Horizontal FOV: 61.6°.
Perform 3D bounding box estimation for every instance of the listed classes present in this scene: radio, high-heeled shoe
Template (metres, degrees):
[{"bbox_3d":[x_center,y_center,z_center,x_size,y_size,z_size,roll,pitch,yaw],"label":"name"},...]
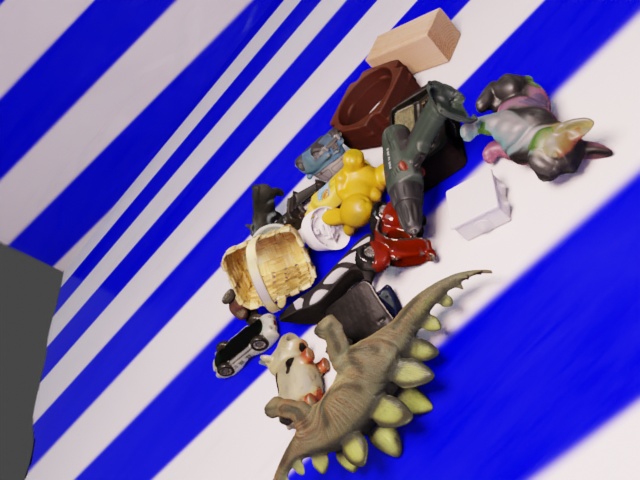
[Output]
[{"bbox_3d":[0.214,-0.211,1.090,0.131,0.073,0.230,-31,40,35],"label":"radio"},{"bbox_3d":[0.016,0.077,1.063,0.249,0.086,0.145,-19,54,29],"label":"high-heeled shoe"}]

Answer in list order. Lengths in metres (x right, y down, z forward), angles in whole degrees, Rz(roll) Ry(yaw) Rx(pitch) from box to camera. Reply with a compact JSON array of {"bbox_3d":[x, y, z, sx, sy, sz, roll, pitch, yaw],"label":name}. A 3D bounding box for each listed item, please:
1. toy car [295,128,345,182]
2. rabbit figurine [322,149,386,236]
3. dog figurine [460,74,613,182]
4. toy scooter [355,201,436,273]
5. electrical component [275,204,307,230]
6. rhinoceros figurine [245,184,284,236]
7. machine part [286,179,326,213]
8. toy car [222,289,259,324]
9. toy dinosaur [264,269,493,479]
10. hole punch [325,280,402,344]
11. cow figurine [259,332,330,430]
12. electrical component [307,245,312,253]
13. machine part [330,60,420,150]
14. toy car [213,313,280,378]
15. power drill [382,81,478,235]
[{"bbox_3d":[0.017,-0.197,1.305,0.109,0.103,0.162,-47,14,-22],"label":"toy car"},{"bbox_3d":[0.070,-0.083,1.102,0.162,0.122,0.173,-51,19,31],"label":"rabbit figurine"},{"bbox_3d":[0.352,-0.182,0.852,0.219,0.108,0.191,18,72,53],"label":"dog figurine"},{"bbox_3d":[0.148,-0.004,0.970,0.135,0.075,0.184,5,41,19],"label":"toy scooter"},{"bbox_3d":[-0.075,-0.046,1.335,0.102,0.078,0.045,-44,56,28],"label":"electrical component"},{"bbox_3d":[-0.142,-0.050,1.370,0.112,0.073,0.190,-38,-46,-69],"label":"rhinoceros figurine"},{"bbox_3d":[-0.040,-0.109,1.374,0.139,0.039,0.084,-30,33,37],"label":"machine part"},{"bbox_3d":[-0.175,0.113,1.267,0.053,0.089,0.202,-39,21,21],"label":"toy car"},{"bbox_3d":[0.072,0.208,0.811,0.199,0.105,0.471,34,90,32],"label":"toy dinosaur"},{"bbox_3d":[0.088,0.142,0.927,0.142,0.092,0.116,-39,66,20],"label":"hole punch"},{"bbox_3d":[-0.048,0.256,0.992,0.127,0.085,0.195,-34,37,21],"label":"cow figurine"},{"bbox_3d":[-0.003,-0.004,1.234,0.063,0.021,0.094,11,69,56],"label":"electrical component"},{"bbox_3d":[0.132,-0.320,1.298,0.202,0.087,0.201,1,61,56],"label":"machine part"},{"bbox_3d":[-0.169,0.236,1.197,0.202,0.056,0.074,-41,40,24],"label":"toy car"},{"bbox_3d":[0.180,-0.150,0.923,0.207,0.086,0.232,114,156,-43],"label":"power drill"}]
